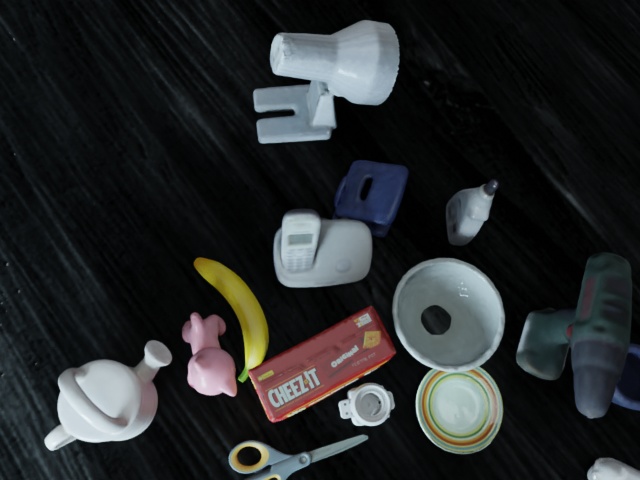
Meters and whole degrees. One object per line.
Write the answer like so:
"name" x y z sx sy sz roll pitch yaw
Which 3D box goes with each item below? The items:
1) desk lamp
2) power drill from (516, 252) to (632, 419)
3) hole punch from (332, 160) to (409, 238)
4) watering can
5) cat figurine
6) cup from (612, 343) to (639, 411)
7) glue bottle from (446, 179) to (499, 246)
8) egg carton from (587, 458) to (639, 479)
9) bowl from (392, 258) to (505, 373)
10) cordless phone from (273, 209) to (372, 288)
"desk lamp" 0.002 -0.240 0.872 0.203 0.213 0.118 -7 73 -8
"power drill" 0.354 0.137 0.793 0.075 0.208 0.230 22 72 2
"hole punch" 0.076 -0.068 0.890 0.101 0.091 0.109 19 72 1
"watering can" -0.267 0.195 0.719 0.101 0.194 0.173 27 72 3
"cat figurine" -0.153 0.159 0.782 0.067 0.117 0.128 -16 75 -10
"cup" 0.424 0.206 0.838 0.118 0.095 0.091 -14 74 -10
"glue bottle" 0.231 -0.051 0.857 0.037 0.173 0.078 3 72 -4
"egg carton" 0.440 0.378 0.799 0.150 0.069 0.107 26 72 3
"bowl" 0.183 0.115 0.852 0.167 0.074 0.167 2 73 -5
"cordless phone" 0.007 0.003 0.812 0.147 0.185 0.094 -6 73 -7
